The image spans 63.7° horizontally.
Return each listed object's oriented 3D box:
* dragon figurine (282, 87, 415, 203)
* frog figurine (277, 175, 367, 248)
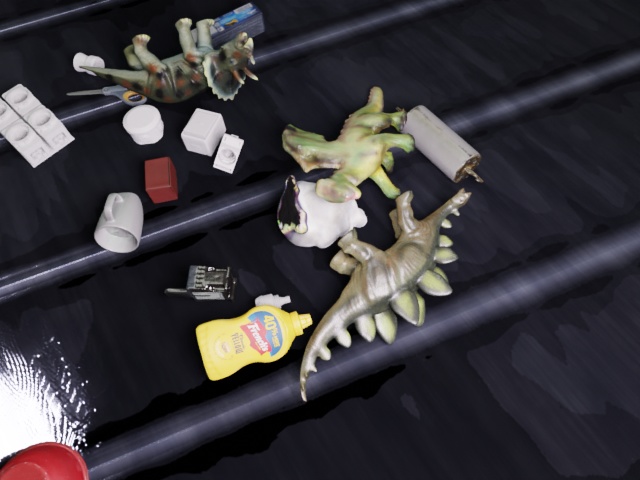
[{"bbox_3d":[0.046,-0.204,1.025,0.243,0.119,0.420,5,43,-13],"label":"dragon figurine"},{"bbox_3d":[0.003,-0.050,0.994,0.159,0.140,0.120,4,-46,-37],"label":"frog figurine"}]
